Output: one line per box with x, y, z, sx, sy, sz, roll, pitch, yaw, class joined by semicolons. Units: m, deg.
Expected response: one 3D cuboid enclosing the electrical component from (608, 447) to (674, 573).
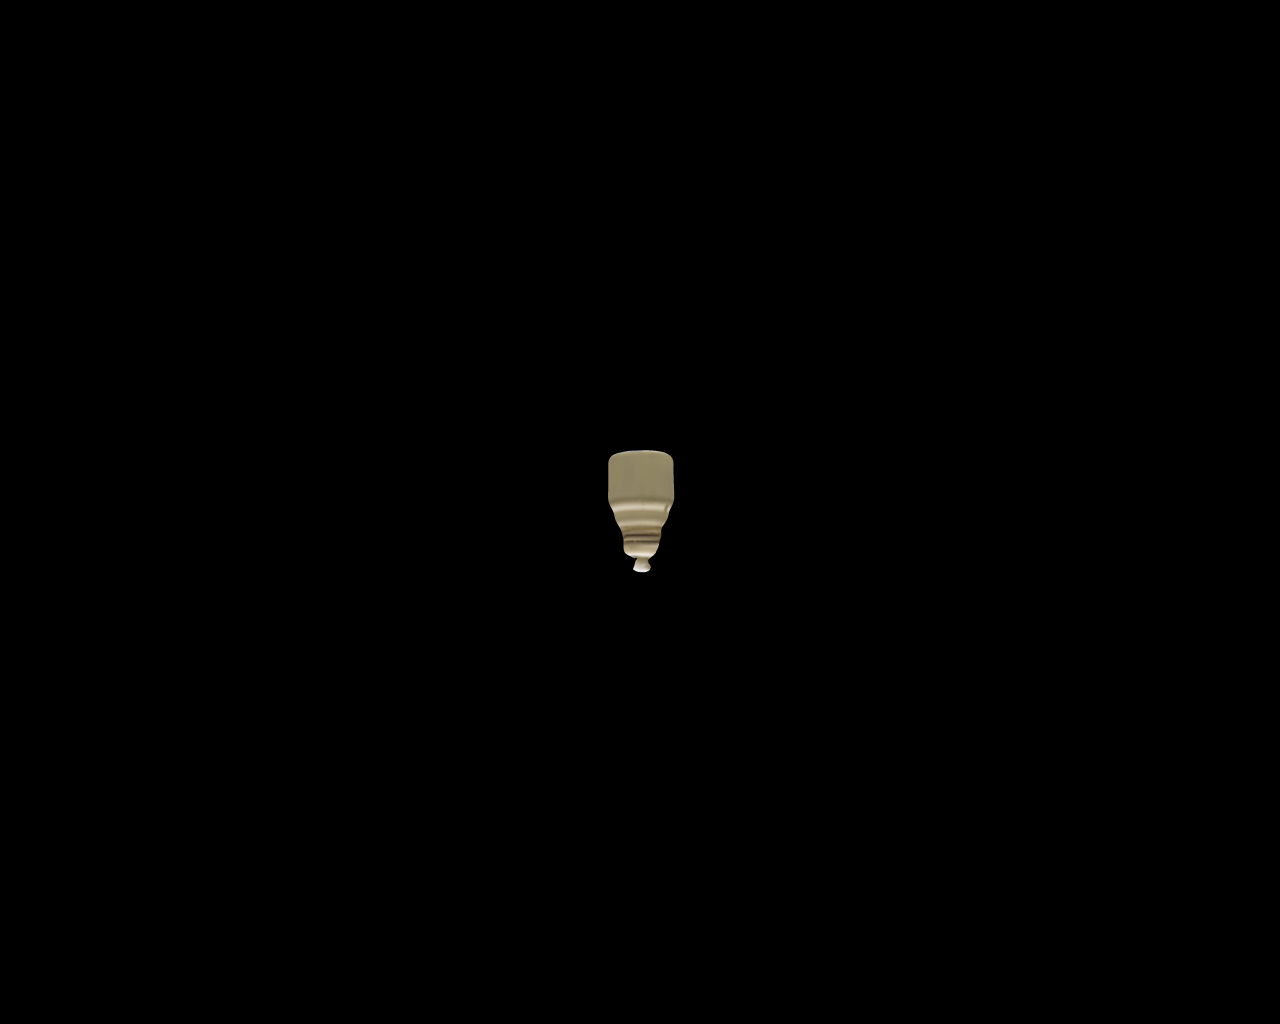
0.001;-0.003;0.650;0.040;0.078;0.040;0;-7;0;electrical component
